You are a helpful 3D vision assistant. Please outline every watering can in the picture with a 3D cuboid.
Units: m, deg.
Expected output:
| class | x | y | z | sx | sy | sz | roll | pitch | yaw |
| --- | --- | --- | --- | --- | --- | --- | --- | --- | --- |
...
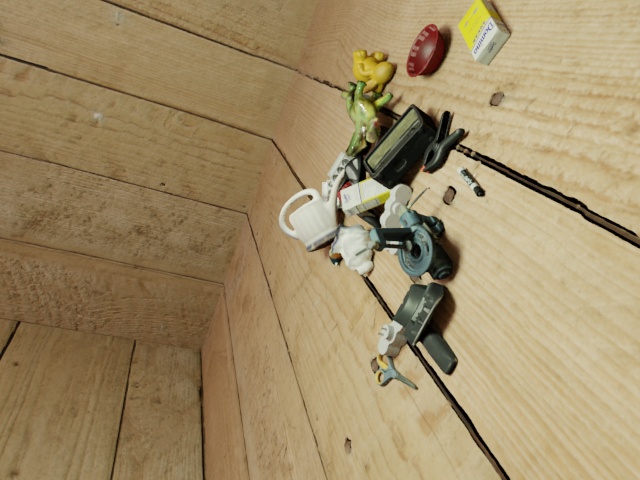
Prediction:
| class | x | y | z | sx | sy | sz | roll | pitch | yaw |
| --- | --- | --- | --- | --- | --- | --- | --- | --- | --- |
| watering can | 0.006 | -0.094 | 1.870 | 0.344 | 0.225 | 0.105 | -31 | -2 | 25 |

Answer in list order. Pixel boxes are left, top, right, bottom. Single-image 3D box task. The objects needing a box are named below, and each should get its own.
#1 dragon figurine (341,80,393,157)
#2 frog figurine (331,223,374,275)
| class | x | y | z | sx | sy | sz | roll | pitch | yaw |
| --- | --- | --- | --- | --- | --- | --- | --- | --- | --- |
| dragon figurine | 0.123 | -0.404 | 1.751 | 0.413 | 0.122 | 0.242 | -148 | 76 | -70 |
| frog figurine | 0.123 | 0.031 | 1.622 | 0.161 | 0.122 | 0.136 | 39 | 108 | 30 |
